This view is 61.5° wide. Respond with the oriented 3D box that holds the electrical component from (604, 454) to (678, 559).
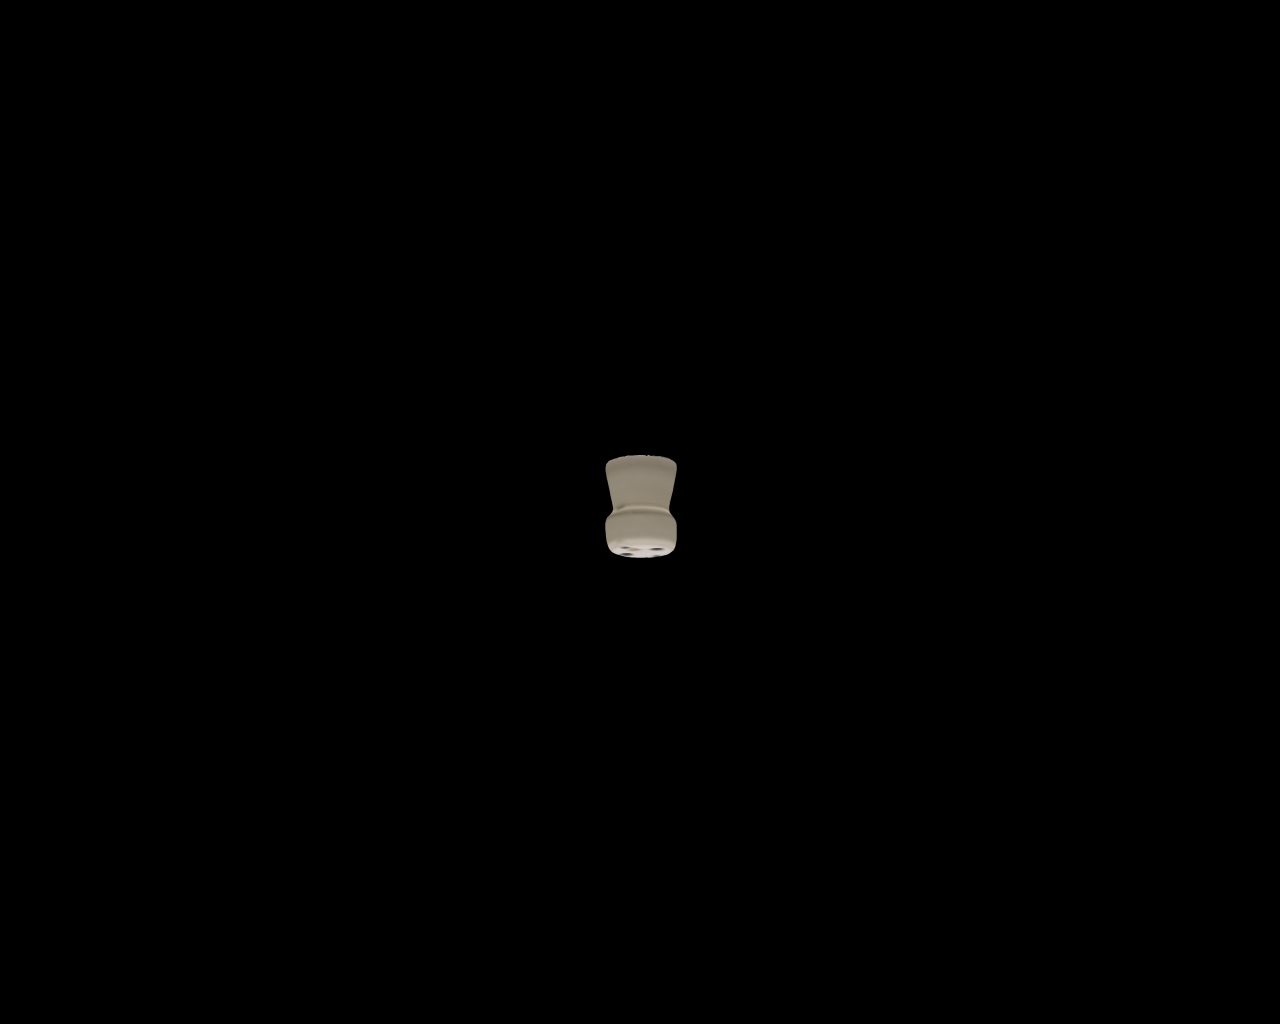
[{"bbox_3d":[0.001,-0.003,0.650,0.045,0.055,0.045,0,-14,0],"label":"electrical component"}]
